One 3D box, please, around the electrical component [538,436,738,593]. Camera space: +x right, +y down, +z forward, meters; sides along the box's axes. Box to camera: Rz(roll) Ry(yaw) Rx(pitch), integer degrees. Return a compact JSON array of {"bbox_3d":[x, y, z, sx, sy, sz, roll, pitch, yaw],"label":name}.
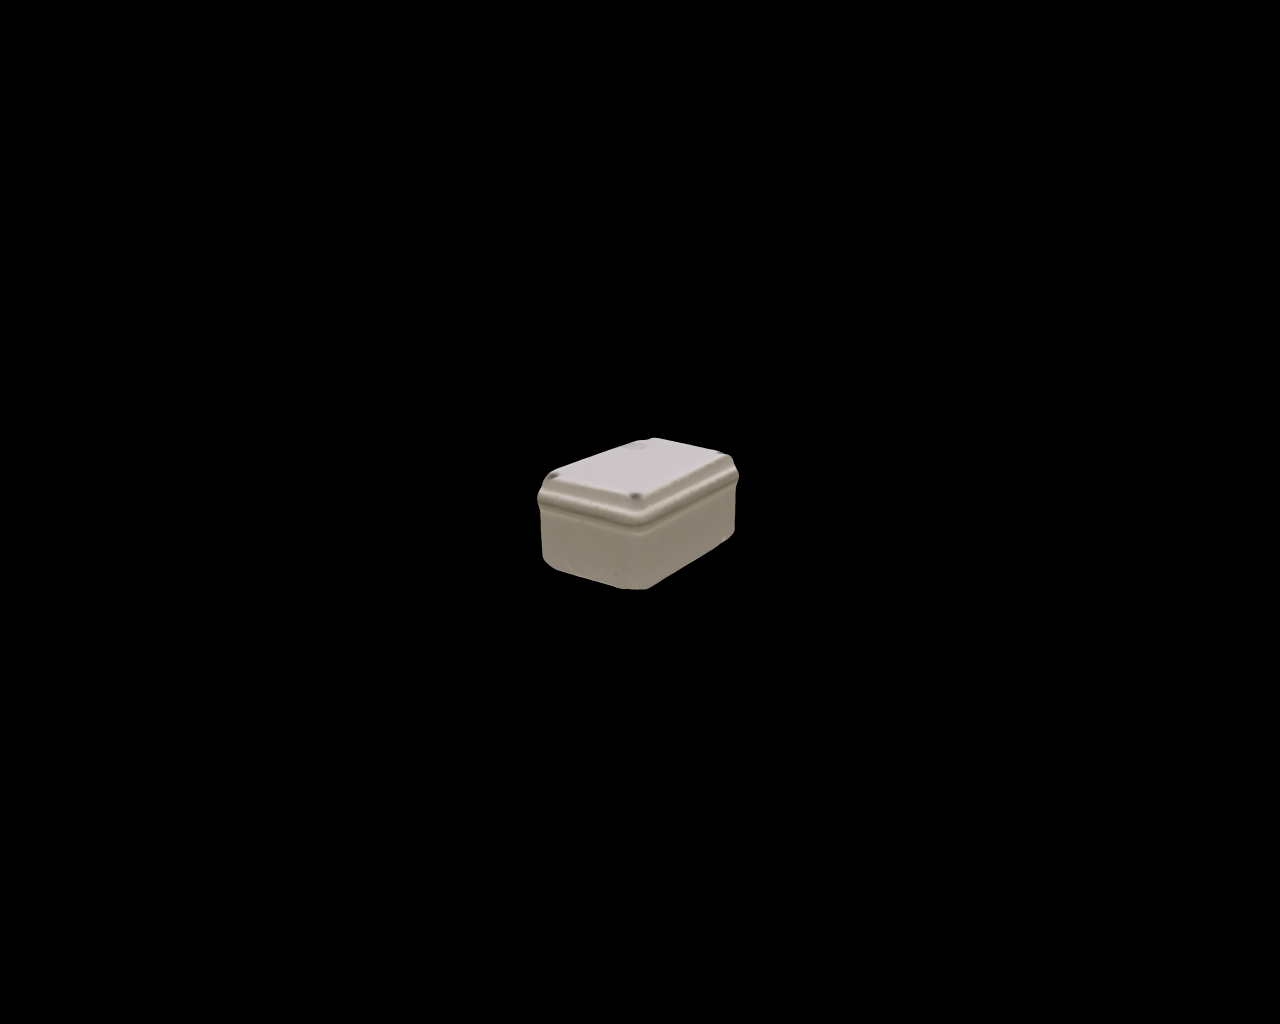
[{"bbox_3d":[0.001,-0.003,0.650,0.078,0.057,0.113,14,24,33],"label":"electrical component"}]
